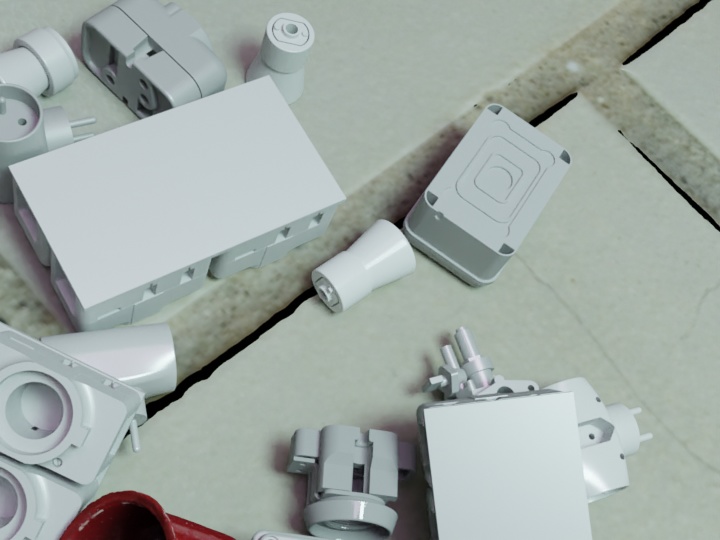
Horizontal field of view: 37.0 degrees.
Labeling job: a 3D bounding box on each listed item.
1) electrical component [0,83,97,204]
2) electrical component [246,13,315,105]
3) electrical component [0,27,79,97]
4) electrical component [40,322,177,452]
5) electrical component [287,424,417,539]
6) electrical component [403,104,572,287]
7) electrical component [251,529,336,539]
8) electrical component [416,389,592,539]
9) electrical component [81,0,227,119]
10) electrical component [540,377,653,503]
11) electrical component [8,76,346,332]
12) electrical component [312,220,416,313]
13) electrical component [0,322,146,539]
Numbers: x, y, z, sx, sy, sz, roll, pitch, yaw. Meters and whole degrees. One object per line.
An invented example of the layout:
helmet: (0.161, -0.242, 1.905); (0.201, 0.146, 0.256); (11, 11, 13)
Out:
electrical component: (-0.209, -0.084, 0.695); (0.079, 0.077, 0.043); (-16, 70, -23)
electrical component: (-0.056, -0.155, 0.781); (0.044, 0.065, 0.044); (7, 63, -13)
electrical component: (-0.227, -0.135, 0.733); (0.045, 0.045, 0.055); (45, 61, 8)
electrical component: (-0.151, 0.074, 0.654); (0.077, 0.043, 0.079); (-6, 67, -19)
electrical component: (-0.005, 0.133, 0.660); (0.078, 0.058, 0.057); (10, 60, -11)
electrical component: (0.091, -0.053, 0.779); (0.078, 0.057, 0.113); (35, 60, 2)
electrical component: (-0.018, 0.214, 0.616); (0.109, 0.056, 0.108); (11, 62, -11)
electrical component: (0.088, 0.151, 0.645); (0.089, 0.061, 0.150); (-6, 86, -2)
electrical component: (-0.142, -0.147, 0.759); (0.095, 0.053, 0.059); (44, 61, 7)
electrical component: (0.161, 0.112, 0.726); (0.079, 0.043, 0.077); (-11, 69, -21)
electrical component: (-0.120, -0.043, 0.710); (0.186, 0.060, 0.105); (-25, 74, -25)
electrical component: (0.000, 0.000, 0.736); (0.065, 0.044, 0.044); (-34, 78, -22)
electrical component: (-0.230, 0.078, 0.594); (0.186, 0.060, 0.105); (26, 90, -2)
